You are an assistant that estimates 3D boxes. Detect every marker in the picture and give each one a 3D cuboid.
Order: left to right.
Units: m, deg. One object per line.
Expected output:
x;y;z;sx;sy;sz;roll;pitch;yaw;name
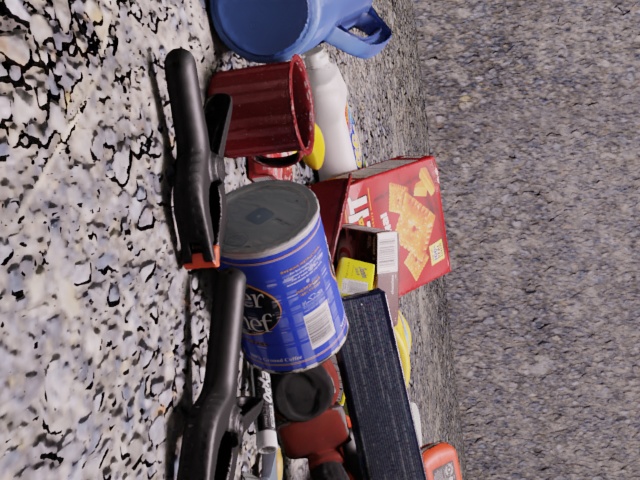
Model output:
-0.054;0.136;0.977;0.020;0.020;0.121;67;13;-55;marker

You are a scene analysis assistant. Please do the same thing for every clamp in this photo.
-0.094;-0.061;0.870;0.120;0.039;0.171;8;81;-72;clamp
-0.078;0.149;0.846;0.164;0.036;0.210;82;13;-45;clamp

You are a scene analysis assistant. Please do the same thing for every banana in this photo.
-0.025;-0.113;1.248;0.197;0.037;0.070;-26;128;-76;banana

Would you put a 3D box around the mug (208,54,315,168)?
-0.051;-0.112;0.992;0.117;0.081;0.093;71;18;-48;mug

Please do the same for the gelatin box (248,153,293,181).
-0.051;-0.090;1.112;0.089;0.030;0.073;44;41;-73;gelatin box

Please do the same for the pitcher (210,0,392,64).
-0.018;-0.246;1.086;0.242;0.149;0.145;-58;142;-66;pitcher

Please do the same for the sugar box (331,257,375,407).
0.021;0.118;1.172;0.093;0.048;0.176;-74;174;-65;sugar box

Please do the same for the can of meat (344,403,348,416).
0.028;0.182;1.296;0.084;0.057;0.102;-73;155;-68;can of meat

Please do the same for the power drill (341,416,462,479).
0.074;0.287;1.181;0.057;0.188;0.184;-19;99;-43;power drill

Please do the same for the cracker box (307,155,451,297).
0.076;-0.009;1.364;0.213;0.072;0.164;-21;107;-47;cracker box

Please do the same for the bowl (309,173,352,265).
-0.008;0.001;1.147;0.162;0.055;0.162;16;87;-89;bowl

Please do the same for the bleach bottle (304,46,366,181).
0.020;-0.129;1.402;0.102;0.068;0.251;-76;154;-58;bleach bottle

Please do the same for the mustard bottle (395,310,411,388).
0.084;0.131;1.329;0.191;0.058;0.096;-50;129;-81;mustard bottle

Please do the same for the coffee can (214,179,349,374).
-0.037;0.033;0.936;0.102;0.103;0.140;-81;161;-51;coffee can

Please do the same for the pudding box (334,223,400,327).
0.050;0.041;1.227;0.039;0.090;0.113;-3;98;-37;pudding box

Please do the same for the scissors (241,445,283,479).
-0.051;0.208;0.963;0.202;0.016;0.096;77;8;-55;scissors
